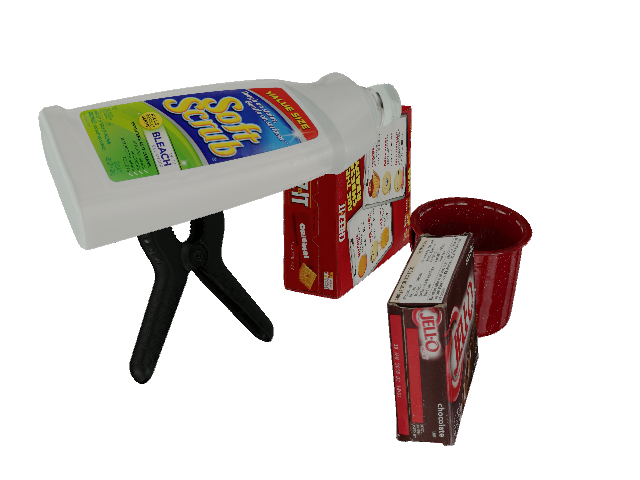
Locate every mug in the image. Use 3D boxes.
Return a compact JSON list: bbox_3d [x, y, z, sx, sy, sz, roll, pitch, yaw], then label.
[{"bbox_3d":[0.106,0.017,0.841,0.093,0.081,0.117,-15,33,-30],"label":"mug"}]

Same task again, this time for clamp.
[{"bbox_3d":[-0.117,0.019,1.005,0.164,0.210,0.036,-5,-1,-44],"label":"clamp"}]

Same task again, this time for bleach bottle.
[{"bbox_3d":[-0.063,-0.074,0.760,0.250,0.103,0.068,-18,-29,-18],"label":"bleach bottle"}]

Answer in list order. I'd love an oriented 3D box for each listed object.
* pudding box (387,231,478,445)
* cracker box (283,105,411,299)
[{"bbox_3d":[0.070,0.055,0.643,0.039,0.090,0.113,1,22,14],"label":"pudding box"},{"bbox_3d":[0.032,-0.050,1.150,0.072,0.164,0.213,7,19,24],"label":"cracker box"}]
